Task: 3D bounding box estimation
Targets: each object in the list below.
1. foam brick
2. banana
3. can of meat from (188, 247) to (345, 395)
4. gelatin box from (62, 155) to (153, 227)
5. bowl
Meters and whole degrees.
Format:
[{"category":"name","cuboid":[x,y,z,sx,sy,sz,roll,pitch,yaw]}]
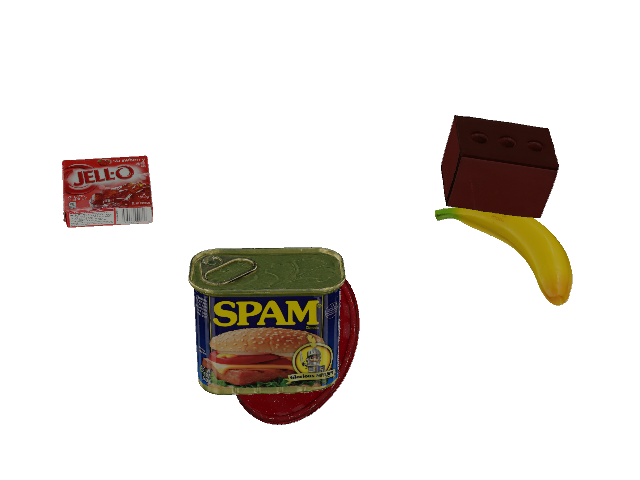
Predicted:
[{"category":"foam brick","cuboid":[0.137,-0.056,0.820,0.078,0.051,0.053,7,40,-6]},{"category":"banana","cuboid":[0.198,0.004,1.071,0.069,0.037,0.198,-34,38,-13]},{"category":"can of meat","cuboid":[-0.036,0.055,0.716,0.102,0.084,0.057,-1,27,-3]},{"category":"gelatin box","cuboid":[-0.219,-0.051,1.096,0.089,0.073,0.030,-3,-40,-11]},{"category":"bowl","cuboid":[-0.043,0.088,1.000,0.162,0.162,0.055,0,-20,43]}]
